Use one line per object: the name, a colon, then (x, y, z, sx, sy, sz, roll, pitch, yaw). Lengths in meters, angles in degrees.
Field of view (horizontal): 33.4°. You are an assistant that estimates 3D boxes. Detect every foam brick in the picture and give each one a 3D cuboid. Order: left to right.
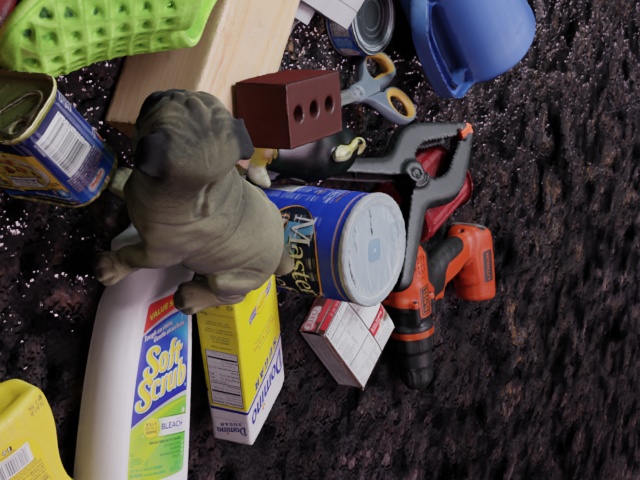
foam brick: (-0.025, -0.107, 0.858, 0.078, 0.051, 0.053, -27, 120, -52)

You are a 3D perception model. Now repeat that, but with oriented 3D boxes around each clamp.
clamp: (0.083, -0.068, 1.114, 0.164, 0.036, 0.209, 45, 60, -6)

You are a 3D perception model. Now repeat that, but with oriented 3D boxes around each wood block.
wood block: (-0.088, -0.171, 0.881, 0.090, 0.091, 0.206, 33, 70, -54)

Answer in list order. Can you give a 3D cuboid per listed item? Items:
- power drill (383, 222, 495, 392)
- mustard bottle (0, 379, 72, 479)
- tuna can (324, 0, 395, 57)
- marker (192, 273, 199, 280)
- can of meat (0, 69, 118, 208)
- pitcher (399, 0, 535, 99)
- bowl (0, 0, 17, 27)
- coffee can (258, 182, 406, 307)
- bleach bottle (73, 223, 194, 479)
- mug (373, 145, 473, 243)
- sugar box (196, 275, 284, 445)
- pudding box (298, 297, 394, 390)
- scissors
power drill: (0.146, 0.069, 1.291, 0.187, 0.057, 0.184, -29, 120, -49)
mustard bottle: (-0.223, 0.205, 0.793, 0.096, 0.058, 0.191, -38, 126, -38)
tuna can: (0.042, -0.233, 1.103, 0.085, 0.034, 0.086, -15, 109, -53)
marker: (-0.108, 0.011, 0.952, 0.020, 0.020, 0.121, 43, 62, -50)
can of meat: (-0.201, -0.068, 0.733, 0.057, 0.102, 0.084, -64, 143, -22)
pitcher: (0.132, -0.274, 1.117, 0.145, 0.149, 0.242, -33, 143, 6)
bowl: (-0.229, -0.181, 0.669, 0.162, 0.055, 0.162, -162, -89, -85)
coffee can: (-0.006, 0.001, 0.988, 0.102, 0.141, 0.103, -16, 109, -53)
bleach bottle: (-0.150, 0.091, 0.873, 0.102, 0.068, 0.251, 0, 95, -54)
mug: (0.108, -0.044, 1.200, 0.081, 0.093, 0.117, -46, 169, -33)
sugar box: (-0.069, 0.089, 0.957, 0.093, 0.048, 0.176, -62, 153, -48)
pudding box: (0.031, 0.095, 1.150, 0.090, 0.039, 0.113, -60, 137, -26)
scissors: (0.050, -0.136, 1.088, 0.096, 0.016, 0.201, 50, 33, -12)
